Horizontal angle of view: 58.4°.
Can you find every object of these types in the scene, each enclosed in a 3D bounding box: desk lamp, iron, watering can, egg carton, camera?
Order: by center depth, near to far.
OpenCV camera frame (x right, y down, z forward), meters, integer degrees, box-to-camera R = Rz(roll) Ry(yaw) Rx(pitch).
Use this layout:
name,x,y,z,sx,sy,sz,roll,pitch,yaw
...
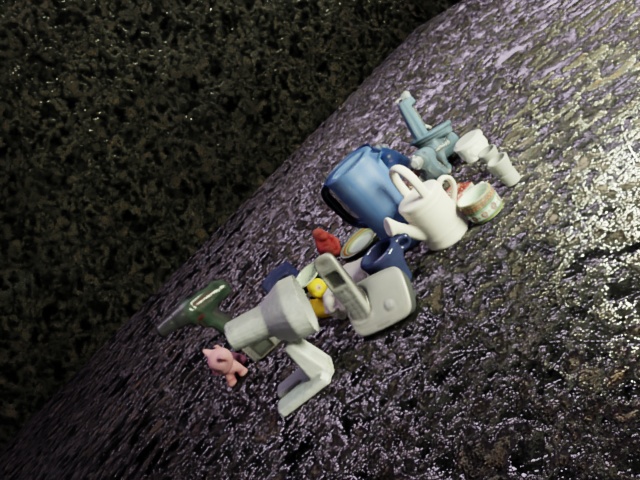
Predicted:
name,x,y,z,sx,sy,sz,roll,pitch,yaw
desk lamp,-0.067,0.199,1.106,0.203,0.214,0.118,-41,17,8
watering can,0.206,-0.072,1.178,0.173,0.194,0.100,-52,19,-28
egg carton,0.072,0.106,1.268,0.107,0.069,0.150,-25,25,47
camera,-0.149,0.213,1.461,0.143,0.101,0.136,-42,17,3
iron,0.175,-0.202,1.662,0.118,0.141,0.259,-22,26,50

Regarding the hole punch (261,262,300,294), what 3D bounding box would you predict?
name,x,y,z,sx,sy,sz,roll,pitch,yaw
hole punch,-0.093,0.122,1.573,0.109,0.091,0.101,-46,17,-8

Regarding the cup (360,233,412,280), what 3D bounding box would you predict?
name,x,y,z,sx,sy,sz,roll,pitch,yaw
cup,0.155,0.048,1.177,0.117,0.095,0.091,-39,17,12

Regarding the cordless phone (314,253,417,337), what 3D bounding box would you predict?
name,x,y,z,sx,sy,sz,roll,pitch,yaw
cordless phone,0.083,0.085,1.090,0.147,0.185,0.094,-33,20,31

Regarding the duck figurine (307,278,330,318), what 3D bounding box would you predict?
name,x,y,z,sx,sy,sz,roll,pitch,yaw
duck figurine,0.005,0.129,1.338,0.104,0.086,0.077,-29,22,39

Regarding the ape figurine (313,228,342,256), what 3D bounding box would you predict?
name,x,y,z,sx,sy,sz,roll,pitch,yaw
ape figurine,0.015,0.006,1.607,0.076,0.092,0.078,-24,25,47

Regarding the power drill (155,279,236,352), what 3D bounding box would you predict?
name,x,y,z,sx,sy,sz,roll,pitch,yaw
power drill,-0.307,0.232,1.588,0.230,0.209,0.075,-51,18,-23

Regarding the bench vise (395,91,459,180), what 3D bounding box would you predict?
name,x,y,z,sx,sy,sz,roll,pitch,yaw
bench vise,0.273,-0.276,1.480,0.121,0.220,0.207,-34,19,29

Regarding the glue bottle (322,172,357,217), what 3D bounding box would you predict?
name,x,y,z,sx,sy,sz,roll,pitch,yaw
glue bottle,0.064,-0.137,1.704,0.037,0.173,0.078,-45,17,-6

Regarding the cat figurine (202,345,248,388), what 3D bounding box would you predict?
name,x,y,z,sx,sy,sz,roll,pitch,yaw
cat figurine,-0.241,0.300,1.428,0.067,0.118,0.127,-43,17,0
